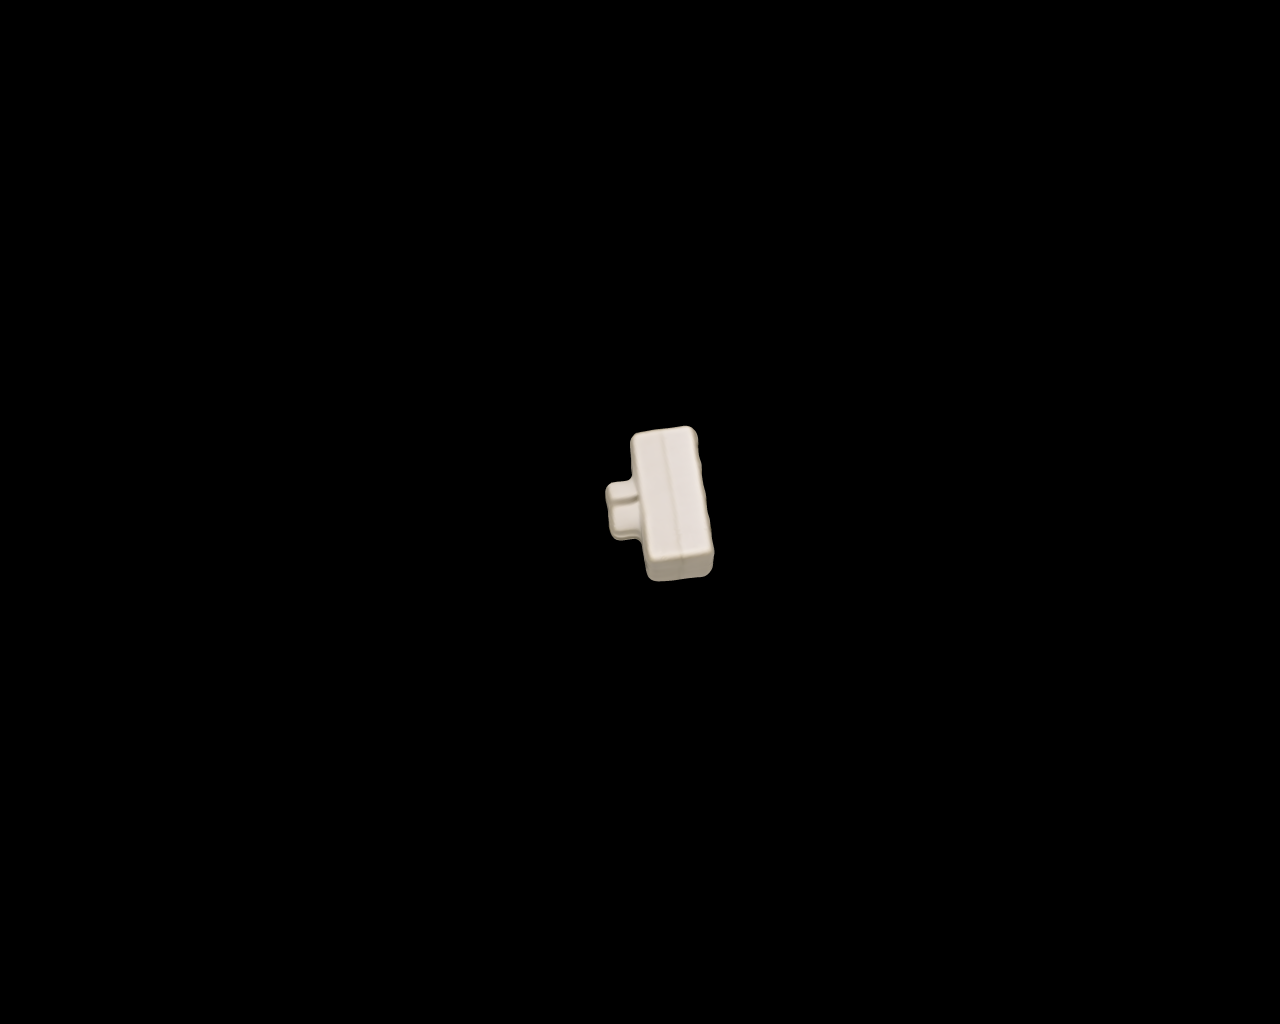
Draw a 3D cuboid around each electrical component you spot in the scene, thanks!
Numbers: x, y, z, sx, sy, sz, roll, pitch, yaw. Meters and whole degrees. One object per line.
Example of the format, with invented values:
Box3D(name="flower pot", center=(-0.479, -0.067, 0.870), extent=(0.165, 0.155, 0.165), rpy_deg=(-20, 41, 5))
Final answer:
Box3D(name="electrical component", center=(0.001, -0.003, 0.650), extent=(0.076, 0.083, 0.047), rpy_deg=(-7, -19, -2))
